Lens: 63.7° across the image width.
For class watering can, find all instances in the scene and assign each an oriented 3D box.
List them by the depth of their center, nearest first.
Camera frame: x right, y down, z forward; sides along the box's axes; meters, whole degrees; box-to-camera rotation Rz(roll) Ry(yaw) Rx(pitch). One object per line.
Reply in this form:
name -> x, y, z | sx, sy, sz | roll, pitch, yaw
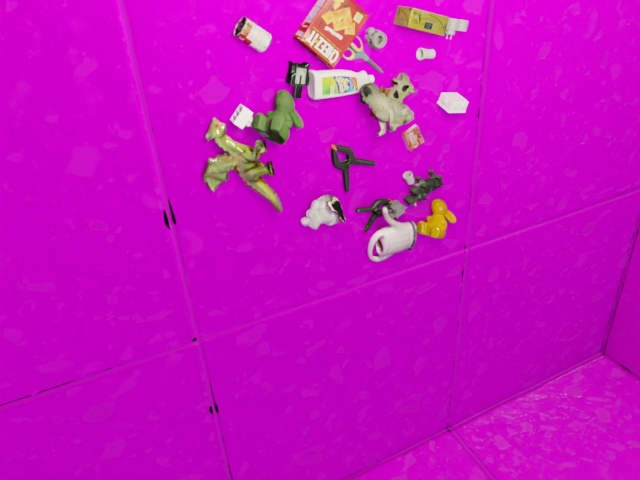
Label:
watering can -> 0.316, -0.029, 2.189 | 0.225, 0.106, 0.339 | -14, 142, -22

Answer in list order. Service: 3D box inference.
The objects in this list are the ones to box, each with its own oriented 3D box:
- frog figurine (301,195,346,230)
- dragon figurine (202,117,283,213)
frog figurine -> 0.006, -0.102, 2.022 | 0.158, 0.125, 0.135 | -22, 145, 29
dragon figurine -> -0.284, -0.236, 1.790 | 0.243, 0.125, 0.402 | -14, 121, -2
